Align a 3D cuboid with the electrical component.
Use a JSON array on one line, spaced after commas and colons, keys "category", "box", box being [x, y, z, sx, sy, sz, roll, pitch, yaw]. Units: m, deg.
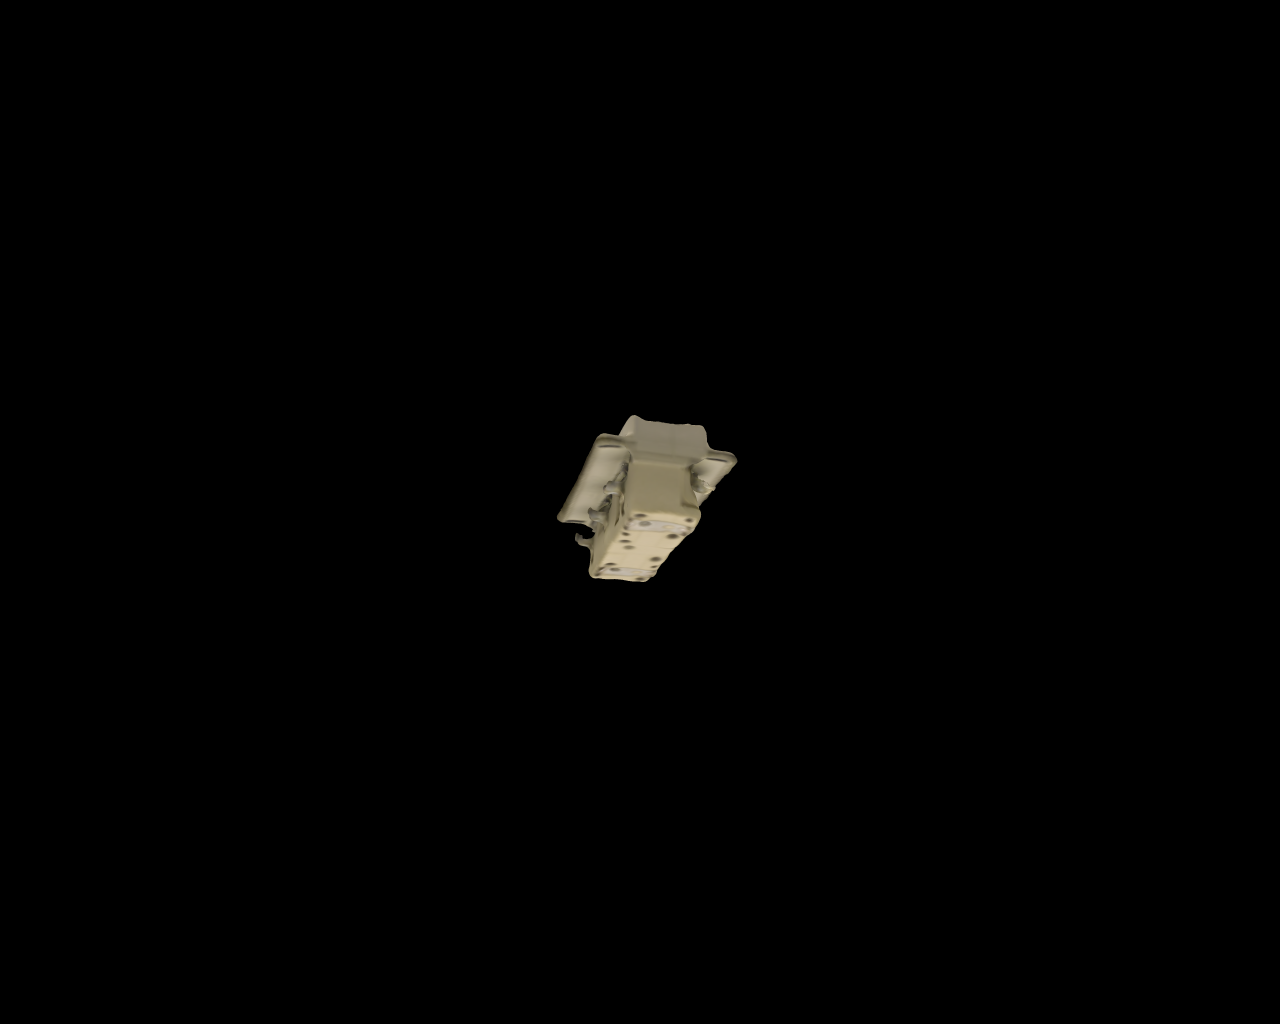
[{"category": "electrical component", "box": [0.001, -0.003, 0.650, 0.079, 0.063, 0.121, 6, -23, -14]}]
